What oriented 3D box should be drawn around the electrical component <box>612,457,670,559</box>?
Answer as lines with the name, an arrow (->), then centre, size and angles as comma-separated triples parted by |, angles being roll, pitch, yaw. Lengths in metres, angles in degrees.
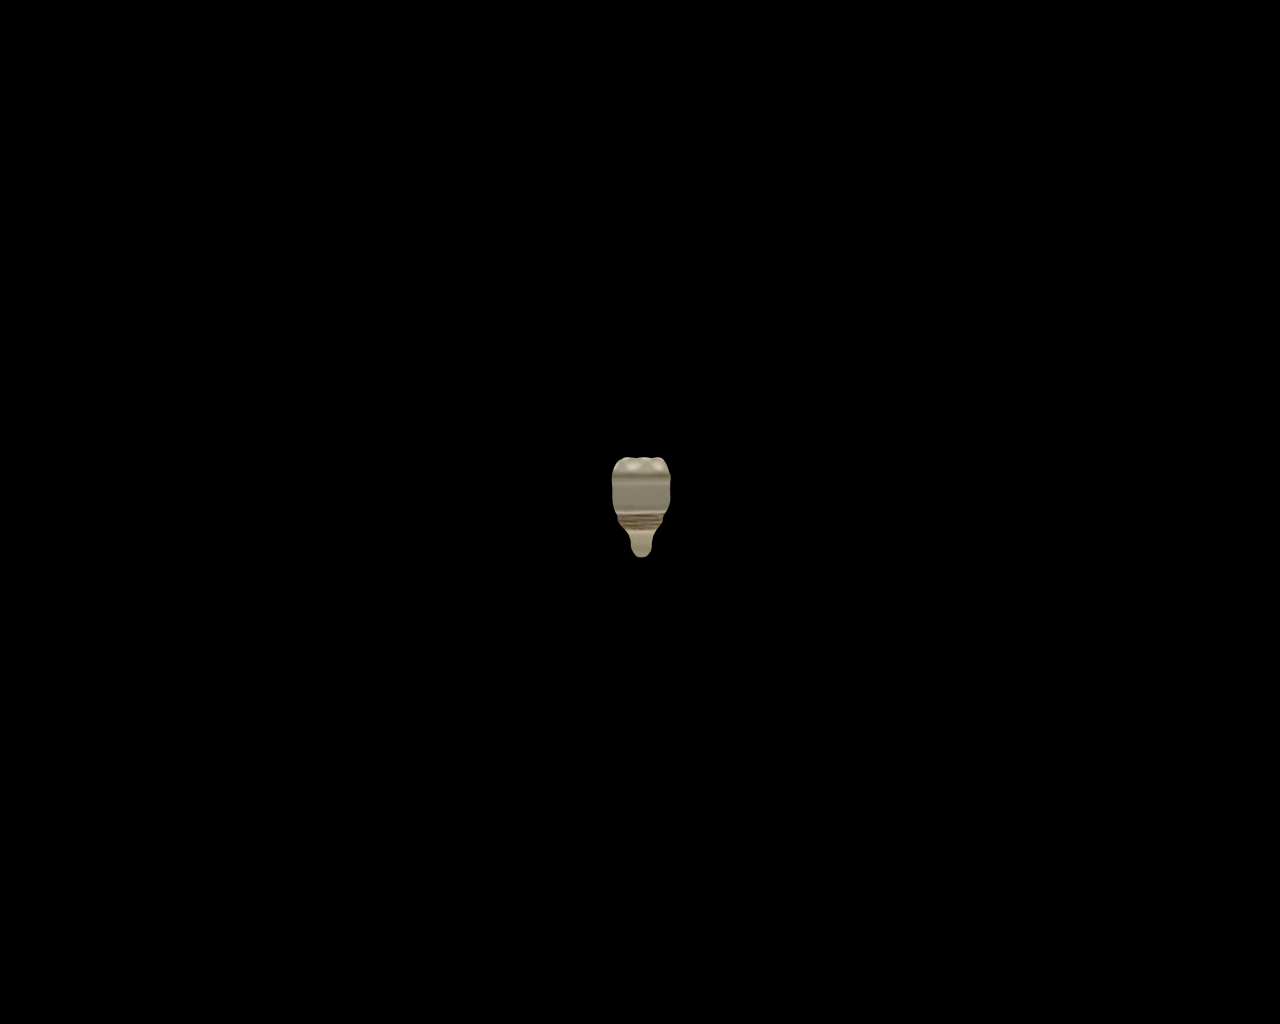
electrical component -> 0.001, -0.003, 0.650 | 0.035, 0.061, 0.035 | 0, 2, 0
